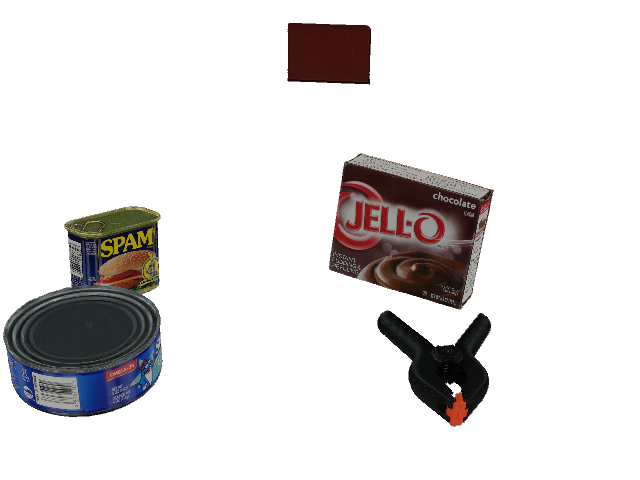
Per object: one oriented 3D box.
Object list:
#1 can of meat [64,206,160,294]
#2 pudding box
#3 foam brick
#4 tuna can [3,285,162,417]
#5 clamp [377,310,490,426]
[{"bbox_3d":[-0.221,0.017,1.149,0.058,0.084,0.101,18,25,41],"label":"can of meat"},{"bbox_3d":[0.067,-0.008,0.810,0.114,0.090,0.039,16,25,18],"label":"pudding box"},{"bbox_3d":[0.007,-0.174,0.992,0.078,0.051,0.053,2,15,-1],"label":"foam brick"},{"bbox_3d":[-0.132,0.061,0.599,0.086,0.034,0.086,0,29,0],"label":"tuna can"},{"bbox_3d":[0.134,0.121,1.081,0.120,0.039,0.171,-8,34,-9],"label":"clamp"}]
